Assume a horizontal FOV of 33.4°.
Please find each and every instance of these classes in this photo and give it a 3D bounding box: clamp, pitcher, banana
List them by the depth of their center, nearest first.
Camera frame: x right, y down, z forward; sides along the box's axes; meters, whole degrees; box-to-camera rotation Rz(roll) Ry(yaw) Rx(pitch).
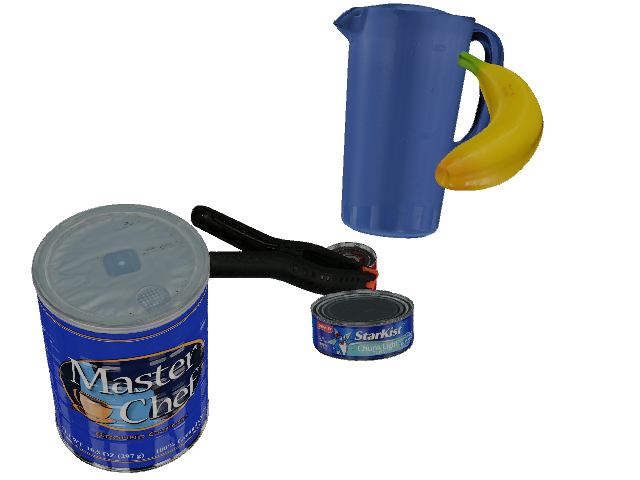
[{"bbox_3d":[0.123,-0.079,0.755,0.069,0.037,0.197,9,32,7],"label":"banana"},{"bbox_3d":[-0.041,0.023,1.113,0.210,0.036,0.164,17,18,-7],"label":"clamp"},{"bbox_3d":[0.097,-0.129,1.149,0.149,0.243,0.144,12,14,30],"label":"pitcher"}]

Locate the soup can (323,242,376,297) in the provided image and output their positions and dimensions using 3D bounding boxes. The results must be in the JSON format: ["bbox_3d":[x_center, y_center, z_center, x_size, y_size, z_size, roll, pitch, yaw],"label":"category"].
[{"bbox_3d":[0.035,0.063,1.317,0.068,0.102,0.068,-1,31,1],"label":"soup can"}]

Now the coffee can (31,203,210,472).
[{"bbox_3d":[-0.121,0.062,0.668,0.103,0.140,0.103,3,43,-3],"label":"coffee can"}]

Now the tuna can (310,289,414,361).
[{"bbox_3d":[0.035,0.070,0.885,0.086,0.034,0.086,-2,15,0],"label":"tuna can"}]
